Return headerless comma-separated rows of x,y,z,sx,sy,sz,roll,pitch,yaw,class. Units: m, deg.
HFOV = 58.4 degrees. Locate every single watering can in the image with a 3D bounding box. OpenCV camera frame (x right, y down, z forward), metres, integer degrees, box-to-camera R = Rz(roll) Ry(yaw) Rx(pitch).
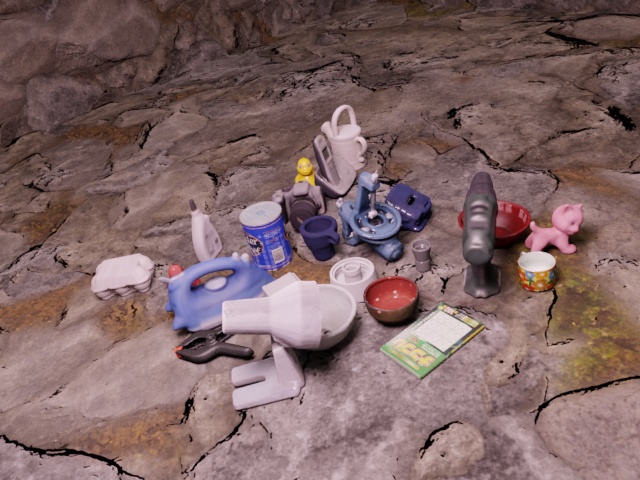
0.072,-0.314,1.734,0.172,0.194,0.101,7,38,27,watering can

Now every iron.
-0.223,0.094,1.269,0.259,0.142,0.118,-24,35,-16,iron

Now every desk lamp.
-0.083,0.182,1.024,0.203,0.214,0.117,-15,33,-3,desk lamp

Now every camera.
-0.061,-0.089,1.528,0.143,0.101,0.137,-7,33,8,camera

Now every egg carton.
-0.490,0.091,1.430,0.150,0.069,0.107,-12,33,1,egg carton

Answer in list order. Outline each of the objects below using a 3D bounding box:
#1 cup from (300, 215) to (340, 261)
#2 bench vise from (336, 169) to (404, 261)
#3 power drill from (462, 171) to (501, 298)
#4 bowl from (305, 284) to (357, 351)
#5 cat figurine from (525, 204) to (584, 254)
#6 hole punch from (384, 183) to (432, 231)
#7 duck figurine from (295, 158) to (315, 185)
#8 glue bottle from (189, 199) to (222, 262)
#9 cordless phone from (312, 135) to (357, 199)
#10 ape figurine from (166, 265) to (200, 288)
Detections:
0.013,0.005,1.367,0.092,0.095,0.117,-33,38,-28,cup
0.096,-0.068,1.333,0.206,0.220,0.122,14,42,35,bench vise
0.326,0.000,1.164,0.075,0.209,0.230,-1,35,18,power drill
-0.003,0.167,1.148,0.167,0.075,0.167,-9,33,6,bowl
0.510,-0.030,1.231,0.128,0.118,0.067,-12,33,1,cat figurine
0.223,-0.085,1.435,0.100,0.091,0.109,8,38,28,hole punch
-0.042,-0.205,1.709,0.077,0.086,0.104,-11,33,2,duck figurine
-0.299,-0.029,1.450,0.037,0.173,0.078,5,37,25,glue bottle
0.033,-0.225,1.622,0.094,0.185,0.148,3,36,23,cordless phone
-0.327,0.096,1.346,0.077,0.092,0.076,-6,34,10,ape figurine
